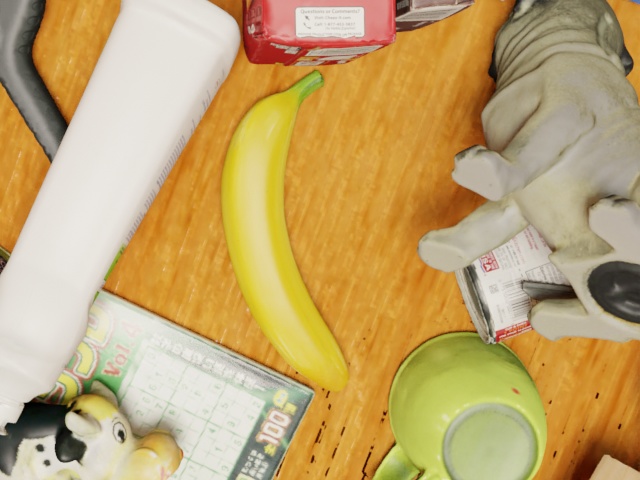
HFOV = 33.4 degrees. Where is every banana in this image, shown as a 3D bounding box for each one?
[{"bbox_3d":[-0.023,-0.001,0.644,0.069,0.037,0.198,-5,97,-3],"label":"banana"}]

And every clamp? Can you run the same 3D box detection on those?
[{"bbox_3d":[-0.209,-0.113,0.620,0.120,0.039,0.171,-7,98,-6],"label":"clamp"}]

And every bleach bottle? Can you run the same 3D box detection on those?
[{"bbox_3d":[-0.127,-0.013,0.583,0.068,0.102,0.251,26,82,-4],"label":"bleach bottle"}]

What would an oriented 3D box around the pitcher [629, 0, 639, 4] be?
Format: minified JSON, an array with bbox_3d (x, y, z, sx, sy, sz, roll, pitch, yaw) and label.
[{"bbox_3d":[0.236,-0.250,0.591,0.149,0.144,0.243,21,100,24],"label":"pitcher"}]

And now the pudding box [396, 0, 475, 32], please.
[{"bbox_3d":[0.050,-0.165,0.591,0.039,0.114,0.090,-4,95,-14],"label":"pudding box"}]

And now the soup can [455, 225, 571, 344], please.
[{"bbox_3d":[0.137,0.016,0.640,0.102,0.068,0.068,-19,97,-1],"label":"soup can"}]

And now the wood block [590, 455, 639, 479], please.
[{"bbox_3d":[0.165,0.243,0.610,0.090,0.090,0.206,37,83,-37],"label":"wood block"}]

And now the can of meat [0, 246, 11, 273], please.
[{"bbox_3d":[-0.227,0.045,0.613,0.057,0.084,0.102,39,93,-7],"label":"can of meat"}]

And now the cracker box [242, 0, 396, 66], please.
[{"bbox_3d":[-0.007,-0.203,0.559,0.072,0.164,0.214,-2,97,-6],"label":"cracker box"}]

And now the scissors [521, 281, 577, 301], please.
[{"bbox_3d":[0.214,0.067,0.615,0.201,0.016,0.096,-2,97,-6],"label":"scissors"}]
